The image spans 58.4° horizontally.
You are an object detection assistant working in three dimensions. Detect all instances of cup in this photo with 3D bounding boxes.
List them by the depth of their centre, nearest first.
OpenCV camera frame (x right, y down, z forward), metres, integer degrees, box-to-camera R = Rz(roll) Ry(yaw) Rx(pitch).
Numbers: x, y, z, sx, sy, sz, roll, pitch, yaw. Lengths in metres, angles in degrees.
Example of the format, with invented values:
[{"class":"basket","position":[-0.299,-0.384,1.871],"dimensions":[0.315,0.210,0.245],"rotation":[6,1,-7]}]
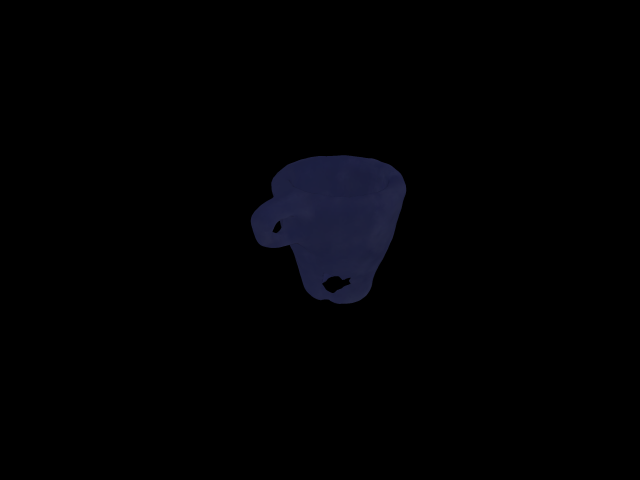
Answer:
[{"class":"cup","position":[0.004,0.001,0.400],"dimensions":[0.118,0.095,0.091],"rotation":[-25,37,-38]}]
